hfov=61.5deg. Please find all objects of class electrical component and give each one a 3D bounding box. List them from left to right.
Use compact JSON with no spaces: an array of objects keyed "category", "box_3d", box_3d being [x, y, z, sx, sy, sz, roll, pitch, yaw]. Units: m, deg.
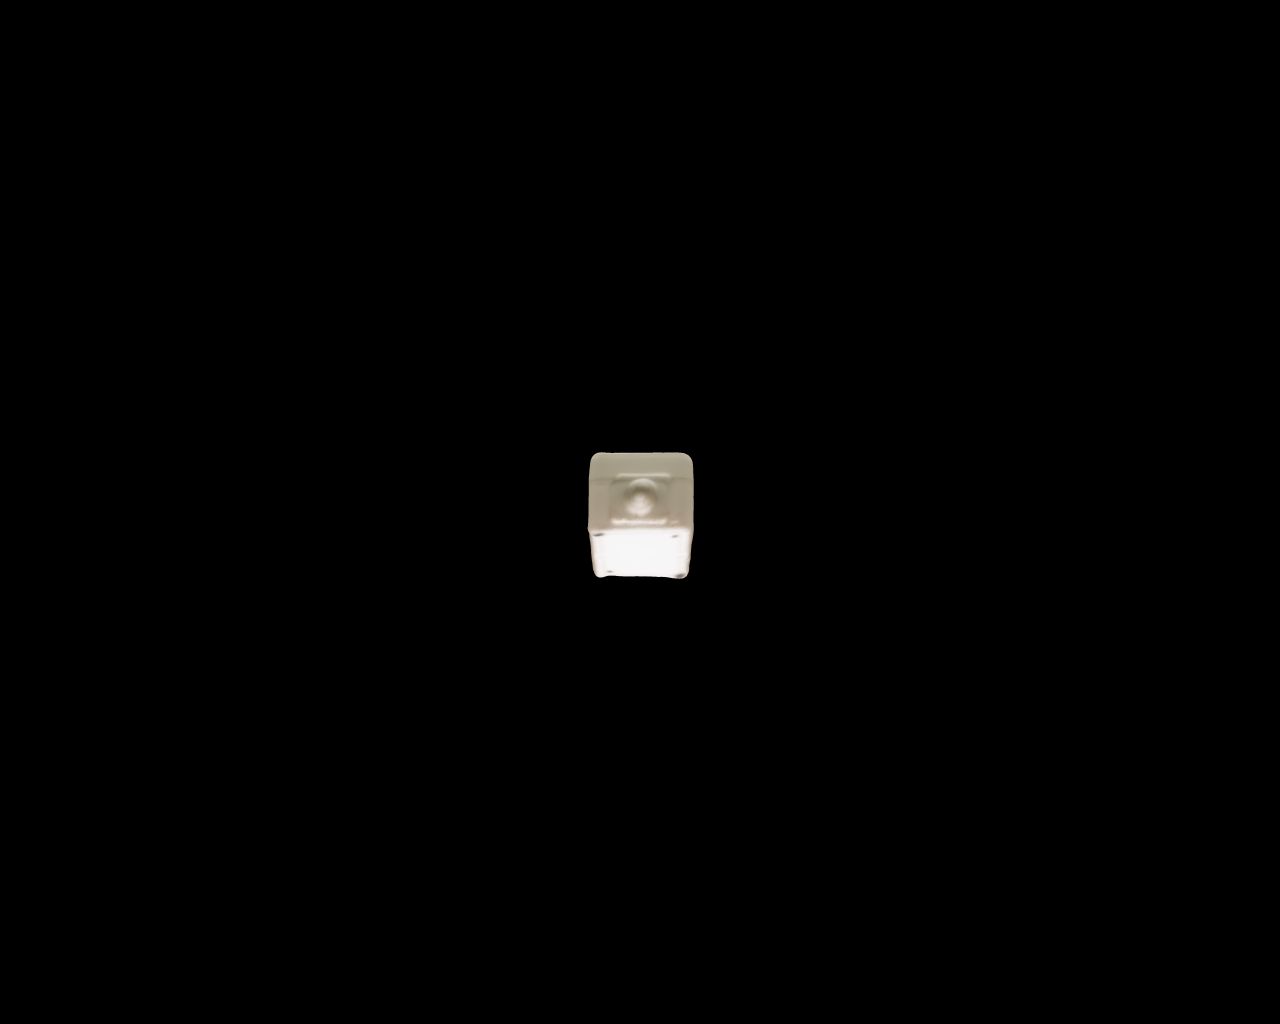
[{"category":"electrical component","box_3d":[0.001,-0.003,0.650,0.062,0.061,0.096,0,-25,0]}]
